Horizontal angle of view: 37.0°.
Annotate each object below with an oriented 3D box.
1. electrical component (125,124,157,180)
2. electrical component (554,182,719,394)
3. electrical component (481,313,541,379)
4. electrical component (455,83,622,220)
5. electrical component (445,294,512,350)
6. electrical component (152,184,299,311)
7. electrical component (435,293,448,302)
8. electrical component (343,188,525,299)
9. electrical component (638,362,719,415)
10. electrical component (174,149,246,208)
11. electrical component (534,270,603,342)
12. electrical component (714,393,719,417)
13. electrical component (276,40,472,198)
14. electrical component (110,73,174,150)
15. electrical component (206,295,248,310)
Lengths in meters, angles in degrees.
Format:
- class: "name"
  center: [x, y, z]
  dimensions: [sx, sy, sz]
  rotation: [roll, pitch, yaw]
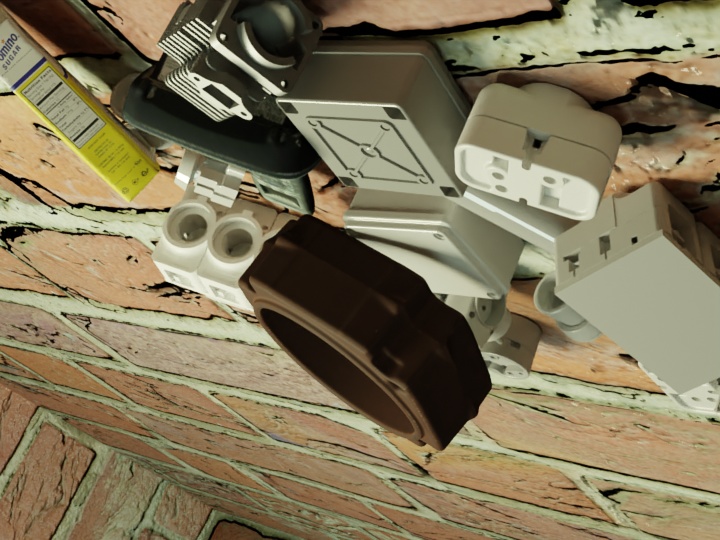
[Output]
- class: "electrical component"
  center: [-0.213, -0.106, 1.009]
  dimensions: [0.045, 0.045, 0.055]
  rotation: [24, 160, 0]
- class: "electrical component"
  center: [0.219, 0.013, 0.767]
  dimensions: [0.150, 0.061, 0.089]
  rotation: [36, 130, -28]
- class: "electrical component"
  center: [0.146, 0.073, 1.047]
  dimensions: [0.055, 0.047, 0.055]
  rotation: [21, 159, 8]
- class: "electrical component"
  center: [0.115, -0.079, 0.690]
  dimensions: [0.095, 0.059, 0.053]
  rotation: [19, 159, 14]
- class: "electrical component"
  center: [0.110, 0.038, 0.959]
  dimensions: [0.044, 0.077, 0.079]
  rotation: [2, 150, 45]
- class: "electrical component"
  center: [-0.115, -0.017, 1.053]
  dimensions: [0.150, 0.089, 0.061]
  rotation: [18, 159, 16]
- class: "electrical component"
  center: [0.055, 0.025, 1.016]
  dimensions: [0.050, 0.055, 0.089]
  rotation: [29, 159, -11]
- class: "electrical component"
  center: [0.061, -0.029, 0.878]
  dimensions: [0.109, 0.056, 0.109]
  rotation: [5, 152, 41]
- class: "electrical component"
  center: [0.277, 0.072, 0.882]
  dimensions: [0.054, 0.059, 0.095]
  rotation: [1, 149, 47]
- class: "electrical component"
  center: [-0.134, -0.088, 0.965]
  dimensions: [0.055, 0.048, 0.066]
  rotation: [20, 160, -10]
- class: "electrical component"
  center: [0.180, 0.030, 0.909]
  dimensions: [0.045, 0.045, 0.055]
  rotation: [-1, 148, 49]
- class: "electrical component"
  center: [0.325, 0.096, 0.837]
  dimensions: [0.061, 0.096, 0.062]
  rotation: [38, 156, -34]
- class: "electrical component"
  center: [0.017, -0.104, 0.744]
  dimensions: [0.109, 0.056, 0.108]
  rotation: [9, 155, 36]
- class: "electrical component"
  center: [-0.178, -0.131, 0.915]
  dimensions: [0.044, 0.044, 0.065]
  rotation: [16, 163, 21]
- class: "electrical component"
  center: [-0.145, -0.009, 1.145]
  dimensions: [0.061, 0.061, 0.096]
  rotation: [17, 158, 19]
